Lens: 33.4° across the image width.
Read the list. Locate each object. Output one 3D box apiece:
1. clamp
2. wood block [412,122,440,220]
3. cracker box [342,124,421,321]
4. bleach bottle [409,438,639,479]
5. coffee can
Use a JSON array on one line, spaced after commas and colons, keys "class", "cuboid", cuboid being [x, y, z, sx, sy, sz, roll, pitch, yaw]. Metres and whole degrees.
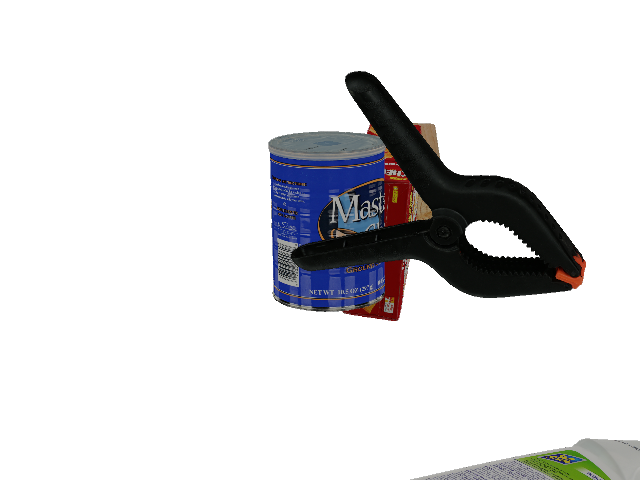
[{"class": "clamp", "cuboid": [0.088, -0.023, 0.751, 0.210, 0.165, 0.036, 17, 33, 11]}, {"class": "wood block", "cuboid": [0.120, -0.087, 1.504, 0.091, 0.090, 0.206, 3, 29, 0]}, {"class": "cracker box", "cuboid": [0.072, -0.029, 1.225, 0.072, 0.164, 0.213, 6, 23, 7]}, {"class": "bleach bottle", "cuboid": [0.130, 0.164, 0.618, 0.250, 0.068, 0.103, -7, 19, -28]}, {"class": "coffee can", "cuboid": [0.007, -0.019, 0.947, 0.103, 0.140, 0.103, -1, 15, 0]}]
